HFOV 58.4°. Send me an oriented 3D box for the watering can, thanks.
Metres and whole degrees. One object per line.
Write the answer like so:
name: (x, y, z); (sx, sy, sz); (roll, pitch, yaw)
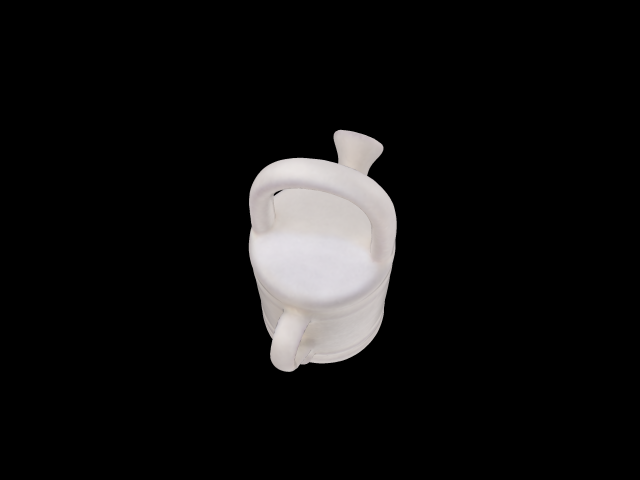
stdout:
watering can: (0.001, 0.001, 0.400); (0.101, 0.194, 0.173); (-3, 60, -2)
